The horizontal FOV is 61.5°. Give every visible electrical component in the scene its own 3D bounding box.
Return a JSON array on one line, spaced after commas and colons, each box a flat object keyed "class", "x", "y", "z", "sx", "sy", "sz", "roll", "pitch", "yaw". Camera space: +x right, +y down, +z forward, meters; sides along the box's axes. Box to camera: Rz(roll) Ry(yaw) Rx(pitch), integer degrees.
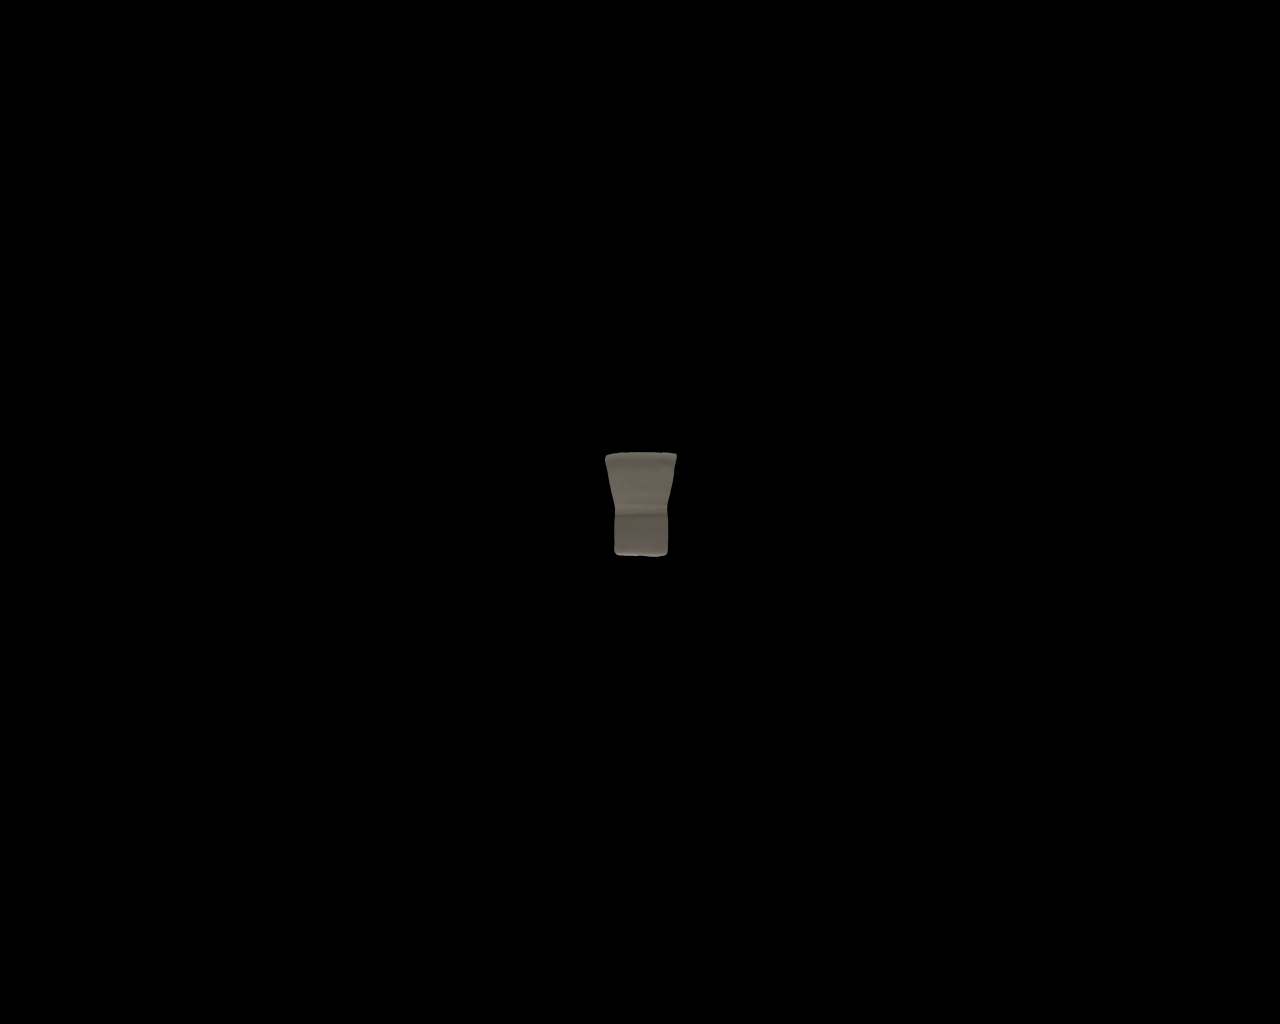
[{"class": "electrical component", "x": 0.001, "y": -0.003, "z": 0.650, "sx": 0.044, "sy": 0.065, "sz": 0.044, "roll": 0, "pitch": -2, "yaw": 0}]
